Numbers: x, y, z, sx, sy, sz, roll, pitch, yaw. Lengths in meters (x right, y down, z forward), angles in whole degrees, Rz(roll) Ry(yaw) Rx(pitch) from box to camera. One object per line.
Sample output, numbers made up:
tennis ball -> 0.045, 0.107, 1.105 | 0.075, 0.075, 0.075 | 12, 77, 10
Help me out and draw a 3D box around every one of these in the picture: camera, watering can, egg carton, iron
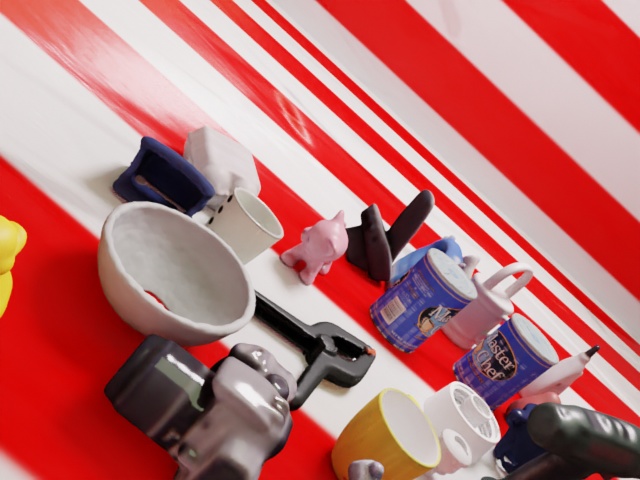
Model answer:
camera -> -0.093, 0.128, 0.475 | 0.137, 0.100, 0.143 | 41, 22, -6
watering can -> 0.312, 0.103, 1.081 | 0.172, 0.193, 0.101 | 52, 24, 20
egg carton -> -0.145, -0.099, 0.833 | 0.108, 0.069, 0.150 | 27, 27, -35
iron -> 0.216, 0.049, 1.085 | 0.119, 0.141, 0.258 | 40, 22, -7

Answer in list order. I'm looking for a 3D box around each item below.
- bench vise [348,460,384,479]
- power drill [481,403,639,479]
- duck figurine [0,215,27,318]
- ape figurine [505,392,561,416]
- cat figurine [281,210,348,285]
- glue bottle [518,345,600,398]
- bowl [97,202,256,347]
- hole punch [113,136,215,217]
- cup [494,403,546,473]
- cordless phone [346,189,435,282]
bench vise -> 0.070, 0.240, 0.394 | 0.122, 0.219, 0.207 | 12, 37, -52
power drill -> 0.321, 0.297, 0.731 | 0.230, 0.208, 0.075 | 33, 24, -24
duck figurine -> -0.256, 0.019, 0.413 | 0.077, 0.086, 0.104 | 41, 22, -5
ape figurine -> 0.370, 0.294, 0.973 | 0.076, 0.092, 0.078 | 51, 23, 17
cat figurine -> 0.008, 0.003, 0.846 | 0.067, 0.117, 0.128 | 45, 22, 4
glue bottle -> 0.464, 0.256, 1.094 | 0.078, 0.173, 0.037 | 25, 28, -38
bowl -> -0.149, 0.045, 0.562 | 0.168, 0.074, 0.167 | 36, 23, -18
hole punch -> -0.182, -0.080, 0.707 | 0.109, 0.091, 0.101 | 39, 22, -11
cup -> 0.296, 0.297, 0.839 | 0.118, 0.095, 0.091 | 34, 24, -22
cordless phone -> 0.134, -0.030, 1.029 | 0.094, 0.185, 0.147 | 33, 24, -25
